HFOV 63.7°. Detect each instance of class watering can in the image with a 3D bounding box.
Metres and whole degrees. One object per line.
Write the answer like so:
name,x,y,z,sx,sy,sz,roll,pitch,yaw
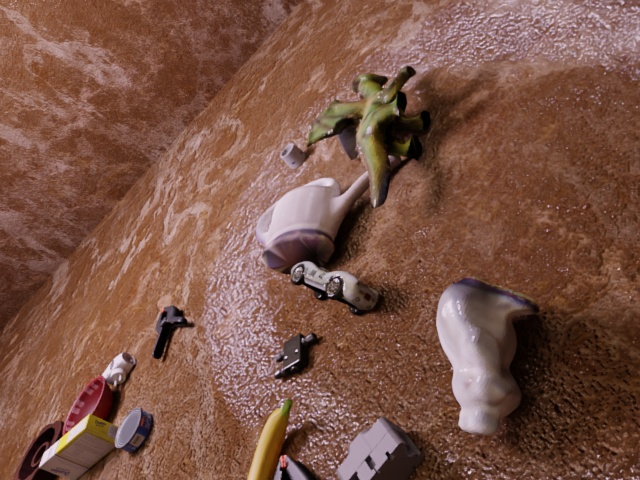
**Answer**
watering can,0.003,-0.052,1.036,0.345,0.102,0.230,-20,40,27

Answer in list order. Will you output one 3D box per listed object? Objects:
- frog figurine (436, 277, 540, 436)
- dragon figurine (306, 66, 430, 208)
frog figurine,0.176,0.129,0.584,0.160,0.123,0.136,-63,-2,-6
dragon figurine,0.080,-0.221,1.044,0.242,0.120,0.419,-3,48,36
